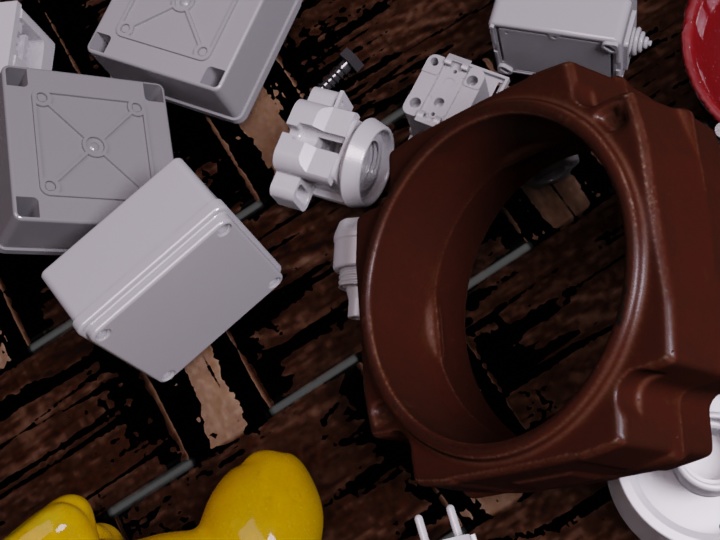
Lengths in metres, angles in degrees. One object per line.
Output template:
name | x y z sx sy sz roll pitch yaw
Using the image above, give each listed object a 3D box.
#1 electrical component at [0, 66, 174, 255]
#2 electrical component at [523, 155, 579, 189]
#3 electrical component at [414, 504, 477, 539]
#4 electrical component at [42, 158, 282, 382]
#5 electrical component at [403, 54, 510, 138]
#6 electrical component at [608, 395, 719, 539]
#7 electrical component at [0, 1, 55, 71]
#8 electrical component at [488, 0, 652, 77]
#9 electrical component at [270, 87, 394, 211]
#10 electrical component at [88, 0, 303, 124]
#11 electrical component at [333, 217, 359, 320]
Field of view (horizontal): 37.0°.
electrical component | -0.178 -0.066 0.687 0.109 0.056 0.108 2 67 -32
electrical component | 0.107 -0.085 0.663 0.043 0.043 0.062 -19 67 7
electrical component | 0.051 0.168 0.588 0.066 0.047 0.076 -19 69 6
electrical component | -0.115 0.003 0.650 0.109 0.108 0.056 -41 65 -3
electrical component | 0.056 -0.097 0.668 0.042 0.063 0.081 23 78 18
electrical component | 0.186 0.101 0.572 0.108 0.060 0.108 -4 71 12
electrical component | -0.271 -0.102 0.747 0.089 0.061 0.150 -2 71 12
electrical component | 0.135 -0.156 0.670 0.096 0.061 0.061 13 75 17
electrical component | -0.014 -0.072 0.680 0.057 0.058 0.078 17 77 21
electrical component | -0.111 -0.169 0.735 0.109 0.056 0.108 20 77 18
electrical component | 0.000 0.000 0.664 0.035 0.035 0.061 0 75 13
